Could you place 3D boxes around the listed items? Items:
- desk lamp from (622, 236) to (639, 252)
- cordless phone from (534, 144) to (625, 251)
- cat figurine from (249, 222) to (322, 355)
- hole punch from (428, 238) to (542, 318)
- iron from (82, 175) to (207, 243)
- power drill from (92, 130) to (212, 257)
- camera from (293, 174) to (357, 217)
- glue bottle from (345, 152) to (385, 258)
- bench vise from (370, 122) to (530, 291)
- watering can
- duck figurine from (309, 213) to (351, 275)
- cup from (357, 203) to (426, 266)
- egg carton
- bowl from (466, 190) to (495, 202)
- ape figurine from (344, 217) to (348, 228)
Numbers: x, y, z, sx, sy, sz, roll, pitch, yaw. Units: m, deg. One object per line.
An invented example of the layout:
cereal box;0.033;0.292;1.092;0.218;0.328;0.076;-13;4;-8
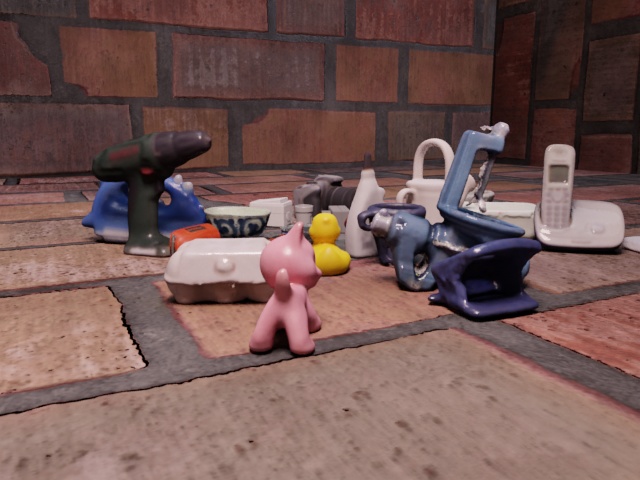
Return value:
desk lamp;0.605;-0.073;0.923;0.118;0.213;0.203;-3;12;-16
cordless phone;0.454;-0.073;1.002;0.147;0.185;0.094;2;11;12
cat figurine;-0.033;0.041;0.587;0.067;0.118;0.128;1;11;3
hole punch;0.193;0.037;0.681;0.109;0.091;0.100;-5;12;-23
iron;-0.316;-0.069;1.090;0.258;0.141;0.119;2;11;11
power drill;-0.280;-0.080;0.974;0.229;0.208;0.076;4;12;20
camera;0.027;-0.103;1.370;0.136;0.101;0.144;11;15;43
glue bottle;0.080;-0.059;0.956;0.078;0.173;0.037;-7;13;-33
bench vise;0.178;-0.042;0.750;0.208;0.220;0.121;-3;12;-17
watering can;0.212;-0.089;1.056;0.100;0.194;0.173;8;14;35
duck figurine;0.008;0.003;0.866;0.077;0.086;0.104;-1;11;-6
cup;0.108;-0.006;0.888;0.118;0.095;0.091;-7;13;-32
egg carton;-0.118;0.038;0.728;0.150;0.069;0.107;-1;11;-5
bowl;0.307;-0.075;1.301;0.167;0.075;0.167;0;11;0
ape figurine;0.078;-0.035;1.048;0.077;0.092;0.076;9;14;37
